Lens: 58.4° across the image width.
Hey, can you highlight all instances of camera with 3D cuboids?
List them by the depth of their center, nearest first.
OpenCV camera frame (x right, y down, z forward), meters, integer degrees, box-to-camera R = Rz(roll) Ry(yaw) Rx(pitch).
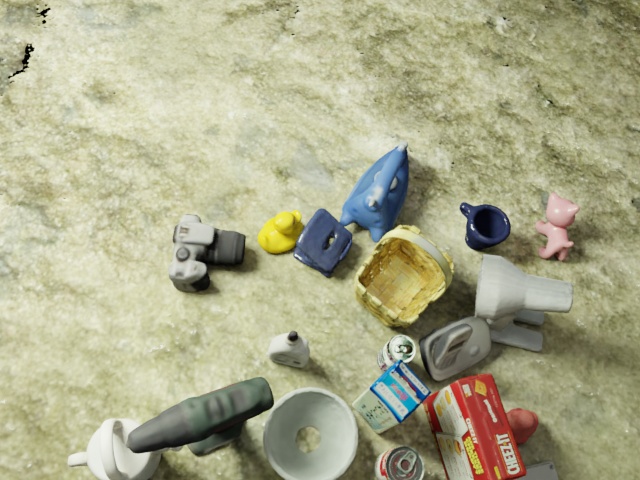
[{"bbox_3d":[-0.218,0.023,1.125,0.137,0.101,0.143,6,66,-5],"label":"camera"}]

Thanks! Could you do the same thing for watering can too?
[{"bbox_3d":[-0.312,0.337,0.923,0.173,0.194,0.101,-29,73,-18],"label":"watering can"}]

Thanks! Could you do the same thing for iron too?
[{"bbox_3d":[0.141,-0.131,1.219,0.118,0.141,0.258,26,66,4],"label":"iron"}]

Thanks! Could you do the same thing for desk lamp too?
[{"bbox_3d":[0.373,0.119,1.101,0.203,0.213,0.118,13,65,-1],"label":"desk lamp"}]

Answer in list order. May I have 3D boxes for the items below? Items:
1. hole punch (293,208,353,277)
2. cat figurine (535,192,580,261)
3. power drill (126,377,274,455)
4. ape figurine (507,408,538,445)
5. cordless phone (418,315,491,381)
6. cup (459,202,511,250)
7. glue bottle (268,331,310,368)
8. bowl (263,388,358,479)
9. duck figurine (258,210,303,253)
[{"bbox_3d":[0.011,0.004,1.170,0.101,0.091,0.109,30,66,6],"label":"hole punch"},{"bbox_3d":[0.521,-0.033,1.240,0.067,0.118,0.128,2,66,-7],"label":"cat figurine"},{"bbox_3d":[-0.189,0.301,0.948,0.230,0.208,0.075,-21,70,-16],"label":"power drill"},{"bbox_3d":[0.374,0.341,1.070,0.078,0.092,0.076,19,65,1],"label":"ape figurine"},{"bbox_3d":[0.270,0.187,1.072,0.148,0.185,0.094,-25,71,-17],"label":"cordless phone"},{"bbox_3d":[0.336,-0.025,1.224,0.117,0.095,0.092,39,67,10],"label":"cup"},{"bbox_3d":[-0.052,0.191,1.034,0.078,0.173,0.037,15,65,0],"label":"glue bottle"},{"bbox_3d":[-0.019,0.353,1.021,0.167,0.075,0.167,3,66,-6],"label":"bowl"},{"bbox_3d":[-0.079,-0.024,1.173,0.105,0.086,0.077,-32,74,-19],"label":"duck figurine"}]
